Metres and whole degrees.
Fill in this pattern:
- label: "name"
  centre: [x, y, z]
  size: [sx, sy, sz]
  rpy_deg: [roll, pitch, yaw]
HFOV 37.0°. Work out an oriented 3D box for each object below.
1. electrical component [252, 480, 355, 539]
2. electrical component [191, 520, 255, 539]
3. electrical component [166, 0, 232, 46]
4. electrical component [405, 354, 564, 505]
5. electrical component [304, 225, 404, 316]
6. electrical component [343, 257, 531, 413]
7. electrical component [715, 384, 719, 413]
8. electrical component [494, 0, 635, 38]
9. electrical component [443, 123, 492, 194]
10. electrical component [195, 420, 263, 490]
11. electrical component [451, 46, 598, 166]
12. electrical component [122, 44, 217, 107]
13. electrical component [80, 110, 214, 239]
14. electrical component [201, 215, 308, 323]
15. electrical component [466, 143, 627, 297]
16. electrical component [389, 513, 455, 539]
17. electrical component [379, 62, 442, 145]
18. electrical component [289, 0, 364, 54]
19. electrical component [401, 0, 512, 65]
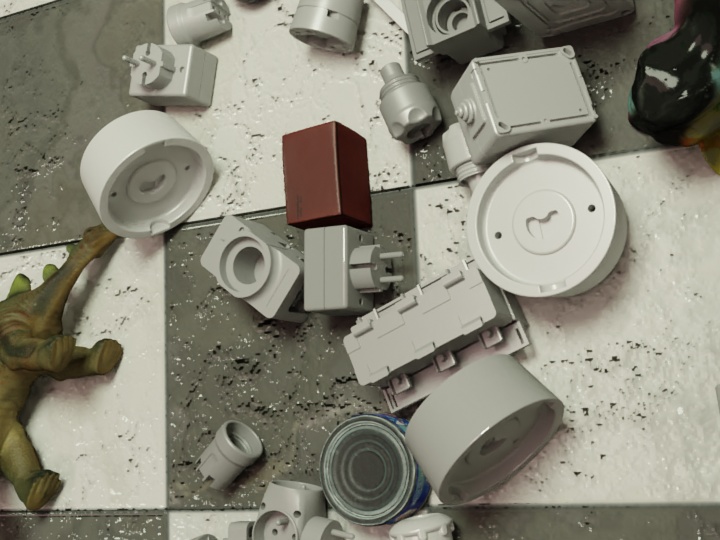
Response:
- label: "electrical component"
  centre: [-0.040, 0.209, 0.838]
  size: [0.079, 0.044, 0.077]
  rpy_deg: [6, 85, 30]
- label: "electrical component"
  centre: [-0.109, 0.242, 0.864]
  size: [0.057, 0.058, 0.078]
  rpy_deg: [-6, 80, 25]
- label: "electrical component"
  centre: [-0.143, -0.223, 0.962]
  size: [0.046, 0.040, 0.040]
  rpy_deg: [-15, 76, 20]
- label: "electrical component"
  centre: [0.082, 0.106, 0.753]
  size: [0.108, 0.108, 0.060]
  rpy_deg: [-48, 58, 14]
- label: "electrical component"
  centre: [0.000, 0.000, 0.845]
  size: [0.077, 0.047, 0.065]
  rpy_deg: [-5, 80, 28]
- label: "electrical component"
  centre: [0.054, 0.045, 0.800]
  size: [0.121, 0.063, 0.078]
  rpy_deg: [-30, 69, 22]
- label: "electrical component"
  centre: [0.255, 0.103, 0.694]
  size: [0.040, 0.040, 0.078]
  rpy_deg: [-12, 77, 27]
- label: "electrical component"
  centre: [0.142, -0.214, 0.761]
  size: [0.078, 0.113, 0.057]
  rpy_deg: [-11, 80, 27]
- label: "electrical component"
  centre: [0.088, -0.080, 0.811]
  size: [0.043, 0.043, 0.062]
  rpy_deg: [-19, 75, 25]
- label: "electrical component"
  centre: [-0.109, 0.153, 0.888]
  size: [0.046, 0.040, 0.040]
  rpy_deg: [-49, 64, 21]
- label: "electrical component"
  centre: [0.110, -0.115, 0.774]
  size: [0.096, 0.061, 0.061]
  rpy_deg: [-11, 73, -18]
- label: "electrical component"
  centre: [-0.177, -0.177, 0.951]
  size: [0.066, 0.077, 0.047]
  rpy_deg: [6, 86, 29]
- label: "electrical component"
  centre: [-0.189, -0.088, 0.930]
  size: [0.108, 0.108, 0.060]
  rpy_deg: [-49, 58, 14]
- label: "electrical component"
  centre: [-0.081, -0.001, 0.885]
  size: [0.089, 0.056, 0.050]
  rpy_deg: [36, 100, 28]
- label: "electrical component"
  centre: [0.137, -0.031, 0.766]
  size: [0.108, 0.060, 0.108]
  rpy_deg: [-5, 80, 28]
- label: "electrical component"
  centre: [0.050, 0.212, 0.789]
  size: [0.048, 0.048, 0.062]
  rpy_deg: [-16, 82, 26]
- label: "electrical component"
  centre: [0.035, -0.134, 0.848]
  size: [0.043, 0.043, 0.062]
  rpy_deg: [-31, 68, 21]
- label: "electrical component"
  centre: [-0.026, -0.211, 0.887]
  size: [0.055, 0.055, 0.047]
  rpy_deg: [14, 86, 30]
- label: "electrical component"
  centre: [0.071, -0.226, 0.830]
  size: [0.079, 0.063, 0.121]
  rpy_deg: [-19, 74, 25]
